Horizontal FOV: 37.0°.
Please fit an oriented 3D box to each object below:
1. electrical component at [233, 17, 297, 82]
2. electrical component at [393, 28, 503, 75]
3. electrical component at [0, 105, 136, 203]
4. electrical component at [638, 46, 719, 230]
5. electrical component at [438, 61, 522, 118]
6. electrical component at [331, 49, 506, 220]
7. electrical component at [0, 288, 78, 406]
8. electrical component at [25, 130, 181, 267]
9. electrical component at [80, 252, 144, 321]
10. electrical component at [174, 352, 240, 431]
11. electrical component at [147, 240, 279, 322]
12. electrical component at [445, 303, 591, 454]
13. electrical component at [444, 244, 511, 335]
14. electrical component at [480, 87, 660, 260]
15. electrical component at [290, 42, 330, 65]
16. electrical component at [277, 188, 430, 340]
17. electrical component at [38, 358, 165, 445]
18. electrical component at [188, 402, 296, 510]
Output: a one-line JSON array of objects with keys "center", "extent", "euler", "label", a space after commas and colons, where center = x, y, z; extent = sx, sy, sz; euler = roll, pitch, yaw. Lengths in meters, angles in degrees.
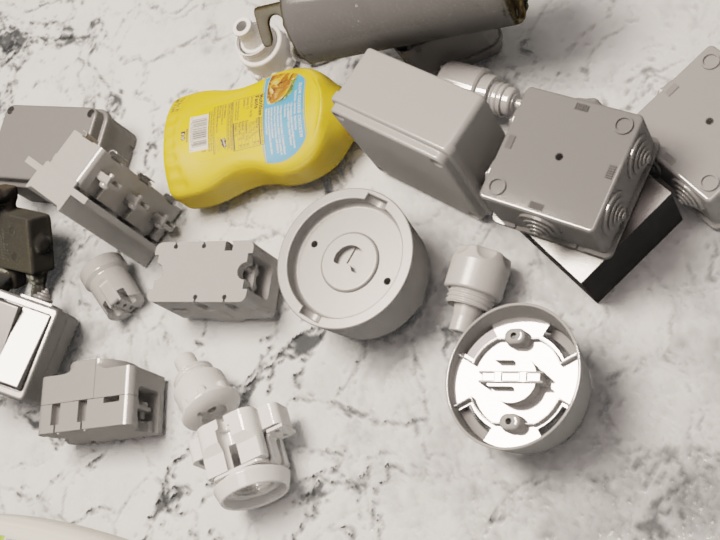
[{"center": [-0.085, -0.190, 0.909], "extent": [0.048, 0.062, 0.048], "euler": [-9, 68, 22], "label": "electrical component"}, {"center": [0.060, -0.214, 0.853], "extent": [0.078, 0.057, 0.113], "euler": [-22, 64, 17], "label": "electrical component"}, {"center": [-0.269, -0.103, 0.966], "extent": [0.113, 0.057, 0.078], "euler": [6, 74, 27], "label": "electrical component"}, {"center": [0.240, -0.091, 0.729], "extent": [0.100, 0.048, 0.099], "euler": [-44, 60, 5], "label": "electrical component"}, {"center": [0.093, -0.133, 0.818], "extent": [0.078, 0.040, 0.040], "euler": [20, 81, 30], "label": "electrical component"}, {"center": [0.050, -0.098, 0.786], "extent": [0.109, 0.109, 0.056], "euler": [29, 83, 30], "label": "electrical component"}, {"center": [-0.284, 0.059, 0.902], "extent": [0.062, 0.061, 0.096], "euler": [18, 80, 8], "label": "electrical component"}, {"center": [-0.205, -0.059, 0.883], "extent": [0.079, 0.121, 0.063], "euler": [32, 84, 30], "label": "electrical component"}, {"center": [-0.208, 0.014, 0.906], "extent": [0.040, 0.040, 0.046], "euler": [-40, 66, 7], "label": "electrical component"}, {"center": [-0.125, 0.091, 0.837], "extent": [0.048, 0.048, 0.062], "euler": [-41, 53, 6], "label": "electrical component"}, {"center": [-0.113, 0.010, 0.853], "extent": [0.089, 0.056, 0.050], "euler": [-1, 72, 25], "label": "electrical component"}, {"center": [0.106, 0.075, 0.722], "extent": [0.099, 0.064, 0.099], "euler": [-8, 69, 22], "label": "electrical component"}, {"center": [0.081, 0.016, 0.768], "extent": [0.043, 0.043, 0.062], "euler": [13, 79, 28], "label": "electrical component"}, {"center": [0.137, -0.066, 0.707], "extent": [0.100, 0.048, 0.099], "euler": [21, 82, 29], "label": "electrical component"}, {"center": [-0.040, -0.203, 0.906], "extent": [0.040, 0.040, 0.046], "euler": [-17, 60, 19], "label": "electrical component"}, {"center": [0.000, 0.000, 0.801], "extent": [0.108, 0.060, 0.108], "euler": [-9, 68, 22], "label": "electrical component"}, {"center": [-0.207, 0.105, 0.865], "extent": [0.089, 0.050, 0.055], "euler": [-10, 68, 22], "label": "electrical component"}, {"center": [-0.083, 0.140, 0.792], "extent": [0.078, 0.058, 0.057], "euler": [-27, 60, 14], "label": "electrical component"}]
